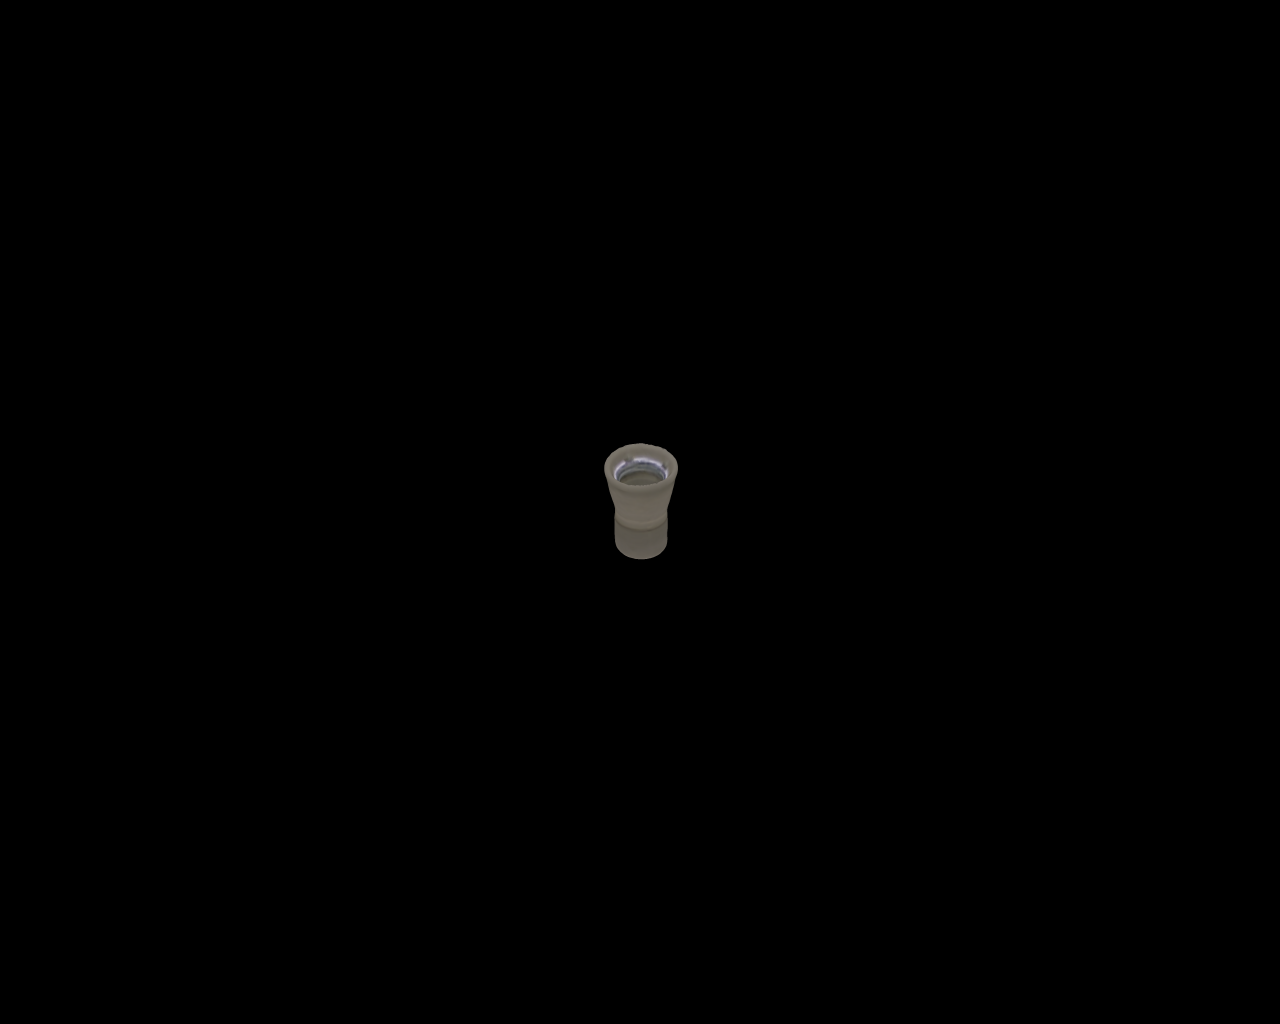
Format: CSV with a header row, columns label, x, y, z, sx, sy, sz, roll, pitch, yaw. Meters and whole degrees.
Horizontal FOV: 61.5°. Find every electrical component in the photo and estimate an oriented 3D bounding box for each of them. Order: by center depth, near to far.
label,x,y,z,sx,sy,sz,roll,pitch,yaw
electrical component,0.001,-0.003,0.650,0.044,0.065,0.044,0,38,0
